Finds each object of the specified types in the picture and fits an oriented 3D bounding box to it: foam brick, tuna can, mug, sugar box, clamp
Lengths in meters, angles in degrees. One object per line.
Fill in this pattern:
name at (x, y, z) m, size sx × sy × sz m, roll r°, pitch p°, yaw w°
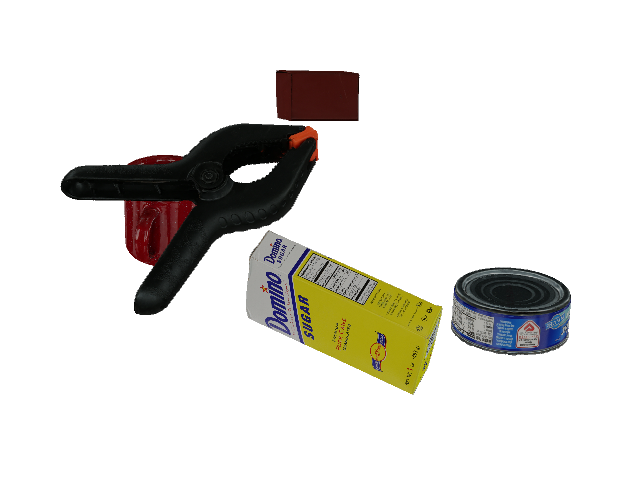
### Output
foam brick at (-0.003, -0.153, 1.130) m, size 0.078 × 0.051 × 0.053 m, roll -2°, pitch 12°, yaw -19°
tuna can at (0.139, 0.050, 0.780) m, size 0.086 × 0.034 × 0.086 m, roll 1°, pitch 21°, yaw 0°
mug at (-0.154, -0.021, 1.043) m, size 0.093 × 0.081 × 0.117 m, roll 10°, pitch 32°, yaw 6°
sugar box at (0.018, 0.066, 0.967) m, size 0.176 × 0.048 × 0.093 m, roll 21°, pitch -40°, yaw 13°
clamp at (-0.083, -0.036, 0.707) m, size 0.171 × 0.120 × 0.039 m, roll -35°, pitch -20°, yaw -23°
